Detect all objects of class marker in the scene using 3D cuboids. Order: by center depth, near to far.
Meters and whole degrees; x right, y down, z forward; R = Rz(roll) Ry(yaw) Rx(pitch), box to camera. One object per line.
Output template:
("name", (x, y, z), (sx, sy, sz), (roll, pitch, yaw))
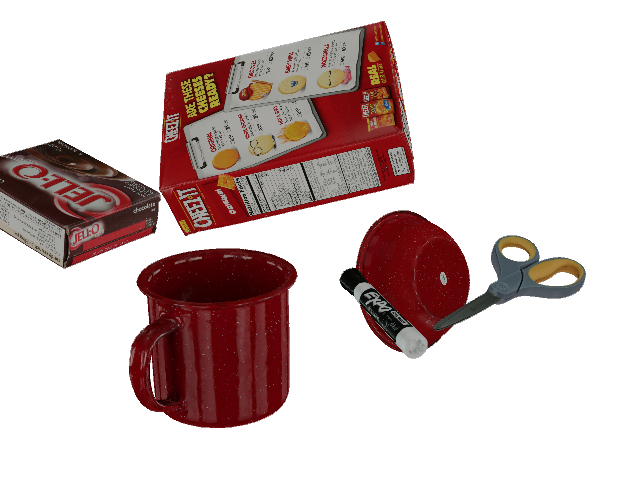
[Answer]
("marker", (0.045, 0.052, 0.809), (0.020, 0.020, 0.121), (0, 23, -25))

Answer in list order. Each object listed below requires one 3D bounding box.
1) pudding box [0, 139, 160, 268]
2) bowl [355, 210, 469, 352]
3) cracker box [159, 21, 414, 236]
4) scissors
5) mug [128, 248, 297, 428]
("pudding box", (-0.187, -0.029, 0.769), (0.114, 0.039, 0.089), (25, 30, 29))
("bowl", (0.115, 0.044, 1.181), (0.161, 0.162, 0.055), (0, -6, -42))
("cracker box", (-0.030, -0.101, 0.956), (0.214, 0.164, 0.072), (-13, -45, 9))
("scissors", (0.152, 0.034, 0.950), (0.201, 0.016, 0.096), (-9, 38, -33))
("mug", (-0.066, 0.061, 0.624), (0.093, 0.081, 0.117), (11, 23, 31))
